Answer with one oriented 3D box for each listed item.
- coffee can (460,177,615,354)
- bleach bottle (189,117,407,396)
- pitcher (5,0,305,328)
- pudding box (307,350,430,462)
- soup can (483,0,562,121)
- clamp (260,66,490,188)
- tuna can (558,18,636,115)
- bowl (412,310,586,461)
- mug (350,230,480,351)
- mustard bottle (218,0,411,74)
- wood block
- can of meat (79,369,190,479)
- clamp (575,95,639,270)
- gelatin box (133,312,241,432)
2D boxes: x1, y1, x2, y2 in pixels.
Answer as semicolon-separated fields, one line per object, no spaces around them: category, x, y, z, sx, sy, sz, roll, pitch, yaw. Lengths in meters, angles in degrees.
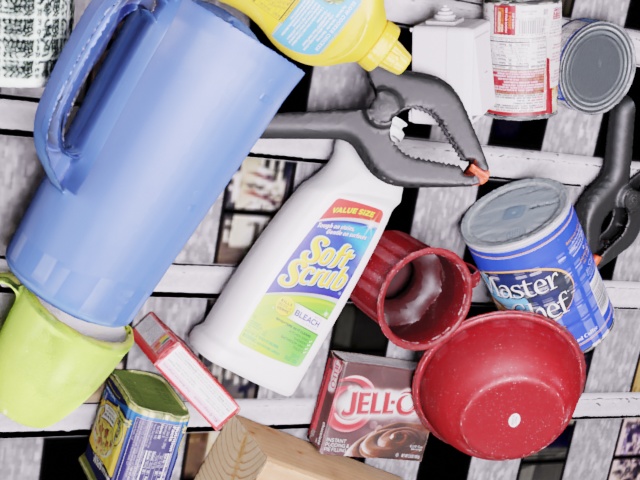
coffee can;0.202;0.028;0.985;0.102;0.103;0.140;-35;118;-12
bleach bottle;-0.006;0.001;0.902;0.102;0.068;0.251;29;90;-28
pitcher;-0.134;-0.064;0.778;0.149;0.145;0.243;31;96;-9
pudding box;0.052;0.155;0.992;0.113;0.039;0.090;10;102;-28
soup can;0.175;-0.161;0.929;0.068;0.069;0.102;-10;110;-23
clamp;0.040;-0.099;0.860;0.210;0.036;0.164;41;92;0
tuna can;0.246;-0.160;0.983;0.086;0.034;0.086;-8;110;-23
bowl;0.166;0.144;0.955;0.162;0.055;0.162;-2;120;-4
mug;0.085;0.037;0.943;0.117;0.082;0.093;-14;112;-21
mustard bottle;-0.010;-0.187;0.801;0.191;0.058;0.096;35;120;-14
wood block;-0.003;0.244;0.967;0.205;0.090;0.091;27;95;-30
can of meat;-0.149;0.160;0.863;0.057;0.102;0.084;14;98;-28
clamp;0.305;-0.047;1.047;0.120;0.039;0.171;15;103;-23
gelatin box;-0.111;0.107;0.879;0.030;0.073;0.089;-43;119;-8
